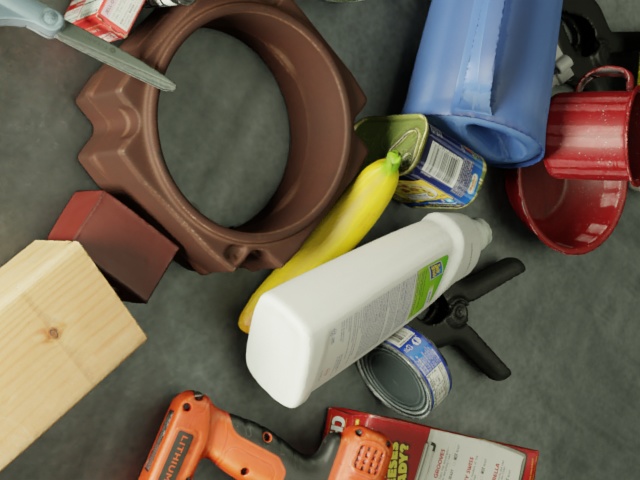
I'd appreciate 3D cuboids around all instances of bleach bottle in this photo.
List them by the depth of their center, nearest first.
[{"bbox_3d":[0.055,0.043,0.905,0.250,0.068,0.103,-26,144,-37],"label":"bleach bottle"}]

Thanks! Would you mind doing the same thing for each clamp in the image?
[{"bbox_3d":[0.128,0.058,1.008,0.171,0.039,0.120,21,74,-33],"label":"clamp"},{"bbox_3d":[0.290,-0.199,1.118,0.209,0.036,0.164,40,67,-33],"label":"clamp"}]

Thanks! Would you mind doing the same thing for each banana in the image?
[{"bbox_3d":[0.004,-0.001,0.887,0.198,0.037,0.069,-50,160,13],"label":"banana"}]

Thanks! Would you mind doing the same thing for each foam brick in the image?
[{"bbox_3d":[-0.156,0.005,0.798,0.078,0.053,0.051,40,69,-28],"label":"foam brick"}]

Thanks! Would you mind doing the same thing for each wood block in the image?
[{"bbox_3d":[-0.232,0.098,0.724,0.205,0.090,0.091,-43,113,-27],"label":"wood block"}]

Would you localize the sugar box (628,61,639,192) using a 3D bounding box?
[{"bbox_3d":[0.371,-0.142,1.142,0.093,0.048,0.176,-15,114,-50],"label":"sugar box"}]

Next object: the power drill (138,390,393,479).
[{"bbox_3d":[-0.050,0.212,0.837,0.187,0.057,0.184,24,76,-12],"label":"power drill"}]

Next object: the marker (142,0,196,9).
[{"bbox_3d":[-0.115,-0.180,0.782,0.020,0.121,0.020,-5,102,-25],"label":"marker"}]

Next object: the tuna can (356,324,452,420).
[{"bbox_3d":[0.074,0.115,0.942,0.033,0.086,0.086,-38,111,-30],"label":"tuna can"}]

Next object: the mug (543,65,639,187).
[{"bbox_3d":[0.257,-0.107,0.988,0.093,0.082,0.117,31,67,-57],"label":"mug"}]

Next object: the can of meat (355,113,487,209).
[{"bbox_3d":[0.082,-0.066,0.936,0.083,0.102,0.057,27,77,-35],"label":"can of meat"}]

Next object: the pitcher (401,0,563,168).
[{"bbox_3d":[0.157,-0.197,0.963,0.144,0.149,0.243,20,76,-34],"label":"pitcher"}]

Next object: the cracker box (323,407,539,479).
[{"bbox_3d":[0.091,0.250,0.965,0.213,0.072,0.164,18,80,-33],"label":"cracker box"}]

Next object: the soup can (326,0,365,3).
[{"bbox_3d":[0.016,-0.260,0.906,0.068,0.069,0.102,4,89,-35],"label":"soup can"}]

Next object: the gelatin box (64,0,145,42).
[{"bbox_3d":[-0.150,-0.187,0.786,0.030,0.073,0.089,32,73,-32],"label":"gelatin box"}]

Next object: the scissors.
[{"bbox_3d":[-0.199,-0.139,0.715,0.201,0.016,0.096,40,57,-9],"label":"scissors"}]

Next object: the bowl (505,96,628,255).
[{"bbox_3d":[0.237,-0.065,1.071,0.161,0.055,0.162,-1,91,-35],"label":"bowl"}]
